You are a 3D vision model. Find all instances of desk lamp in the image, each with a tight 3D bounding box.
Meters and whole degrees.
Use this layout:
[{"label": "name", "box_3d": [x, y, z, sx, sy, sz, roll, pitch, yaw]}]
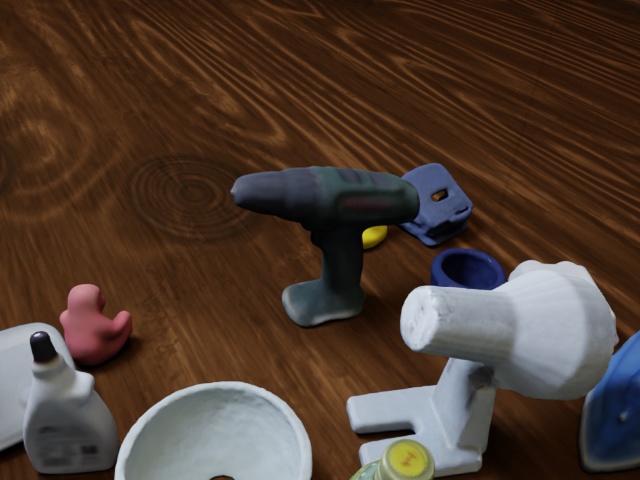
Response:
[{"label": "desk lamp", "box_3d": [0.143, 0.125, 0.543, 0.203, 0.214, 0.117, -4, 38, -13]}]

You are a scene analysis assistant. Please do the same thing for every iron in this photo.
[{"label": "iron", "box_3d": [0.376, 0.140, 0.617, 0.259, 0.141, 0.118, -25, 46, -34]}]

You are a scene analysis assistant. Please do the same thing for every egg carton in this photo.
[{"label": "egg carton", "box_3d": [0.306, 0.087, 0.737, 0.107, 0.069, 0.150, 2, 37, -5]}]

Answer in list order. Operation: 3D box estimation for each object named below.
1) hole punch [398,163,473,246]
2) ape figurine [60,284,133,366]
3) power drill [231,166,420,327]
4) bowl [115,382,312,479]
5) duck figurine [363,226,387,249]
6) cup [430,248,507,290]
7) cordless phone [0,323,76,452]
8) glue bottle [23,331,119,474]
[{"label": "hole punch", "box_3d": [0.180, -0.058, 0.893, 0.109, 0.091, 0.100, -25, 47, -34]}, {"label": "ape figurine", "box_3d": [-0.255, 0.088, 0.640, 0.077, 0.092, 0.076, 14, 38, 11]}, {"label": "power drill", "box_3d": [0.006, 0.002, 0.692, 0.230, 0.208, 0.075, -11, 40, -21]}, {"label": "bowl", "box_3d": [-0.091, 0.214, 0.510, 0.167, 0.075, 0.167, 4, 37, -3]}, {"label": "duck figurine", "box_3d": [0.056, -0.038, 0.854, 0.105, 0.086, 0.077, -12, 40, -22]}, {"label": "cup", "box_3d": [0.168, 0.077, 0.710, 0.091, 0.095, 0.118, 33, 45, 32]}, {"label": "cordless phone", "box_3d": [-0.313, 0.109, 0.527, 0.148, 0.185, 0.093, -23, 46, -33]}, {"label": "glue bottle", "box_3d": [-0.227, 0.143, 0.503, 0.078, 0.173, 0.037, 0, 37, -7]}]
